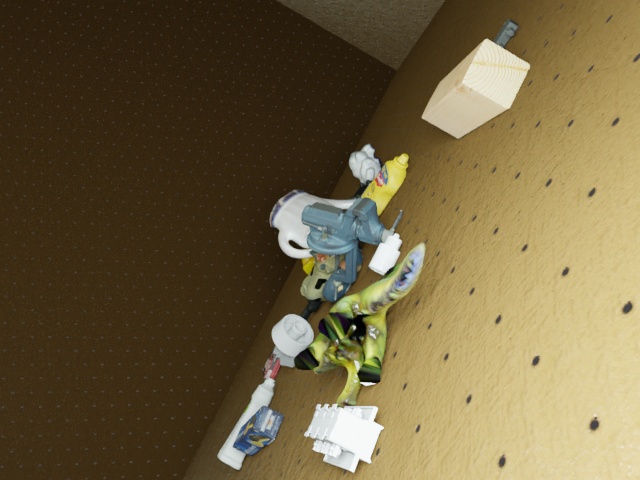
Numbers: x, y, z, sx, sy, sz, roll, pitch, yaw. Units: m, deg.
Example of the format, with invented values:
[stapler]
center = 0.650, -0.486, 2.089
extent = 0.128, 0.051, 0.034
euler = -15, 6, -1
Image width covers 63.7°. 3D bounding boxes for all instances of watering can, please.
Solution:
[watering can]
center = 0.004, -0.074, 1.478
extent = 0.353, 0.227, 0.101
euler = -38, -36, -30

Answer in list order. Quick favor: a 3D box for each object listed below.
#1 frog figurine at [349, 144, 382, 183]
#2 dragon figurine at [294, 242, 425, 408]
[frog figurine]
center = 0.160, -0.246, 1.814
extent = 0.163, 0.122, 0.134
euler = -79, -17, -46
[dragon figurine]
center = 0.077, 0.108, 0.820
extent = 0.402, 0.122, 0.247
euler = -56, -1, 32
